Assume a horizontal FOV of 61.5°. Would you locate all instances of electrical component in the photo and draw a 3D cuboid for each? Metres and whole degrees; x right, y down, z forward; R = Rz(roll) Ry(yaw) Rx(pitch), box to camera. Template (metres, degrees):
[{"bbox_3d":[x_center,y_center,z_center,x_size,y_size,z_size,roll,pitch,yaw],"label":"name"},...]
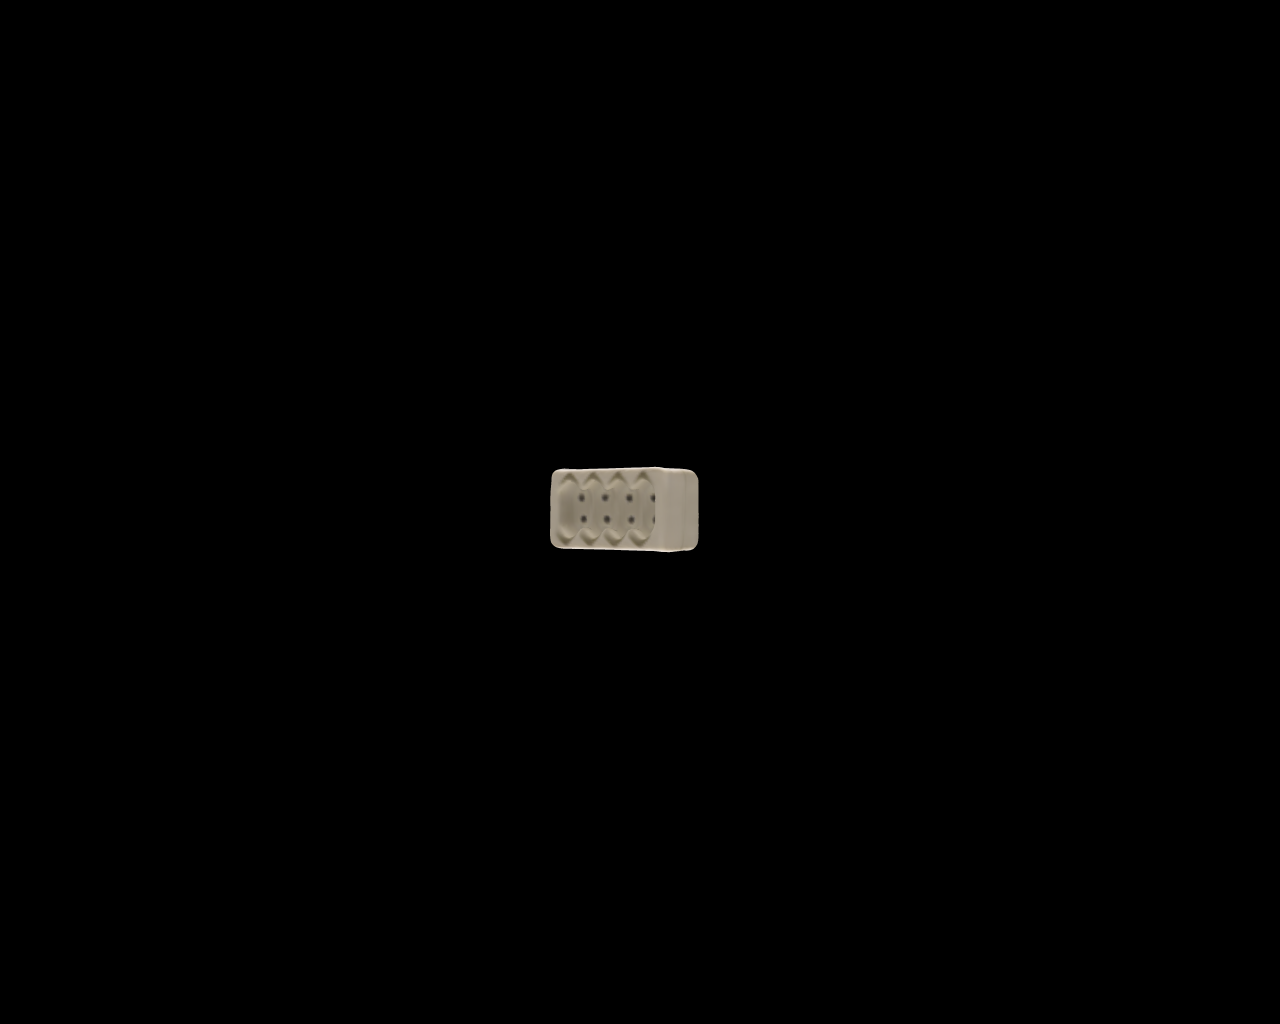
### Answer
[{"bbox_3d":[0.001,-0.003,0.650,0.083,0.047,0.076,1,3,34],"label":"electrical component"}]
